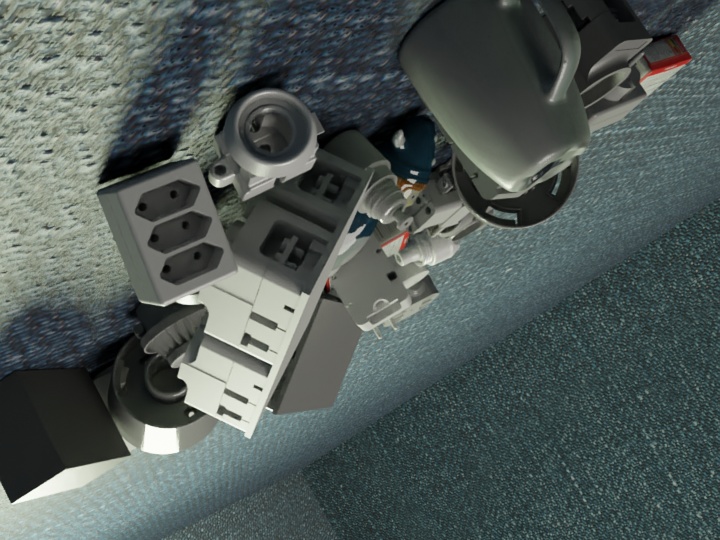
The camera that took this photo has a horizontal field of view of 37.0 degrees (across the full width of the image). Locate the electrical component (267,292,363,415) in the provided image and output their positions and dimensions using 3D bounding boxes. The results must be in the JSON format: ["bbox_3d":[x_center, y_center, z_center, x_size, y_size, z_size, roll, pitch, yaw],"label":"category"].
[{"bbox_3d":[-0.056,0.070,0.999,0.186,0.060,0.105,21,90,-76],"label":"electrical component"}]

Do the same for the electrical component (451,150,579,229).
[{"bbox_3d":[0.119,-0.080,0.838,0.099,0.099,0.064,-30,176,-1],"label":"electrical component"}]

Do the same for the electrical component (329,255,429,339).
[{"bbox_3d":[0.012,0.035,1.120,0.138,0.073,0.052,-30,169,-1],"label":"electrical component"}]

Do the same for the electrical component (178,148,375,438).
[{"bbox_3d":[-0.060,0.014,0.695,0.186,0.060,0.105,115,1,-53],"label":"electrical component"}]

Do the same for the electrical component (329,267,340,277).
[{"bbox_3d":[-0.037,-0.017,0.837,0.045,0.045,0.055,-31,169,3],"label":"electrical component"}]

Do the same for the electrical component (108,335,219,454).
[{"bbox_3d":[-0.159,0.096,0.887,0.099,0.099,0.064,-26,162,-21],"label":"electrical component"}]

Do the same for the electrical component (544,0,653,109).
[{"bbox_3d":[0.144,-0.142,0.723,0.050,0.055,0.089,-18,163,-49],"label":"electrical component"}]

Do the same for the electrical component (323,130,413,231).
[{"bbox_3d":[0.005,-0.056,0.699,0.040,0.078,0.040,-37,159,-17],"label":"electrical component"}]

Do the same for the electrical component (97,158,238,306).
[{"bbox_3d":[-0.111,-0.021,0.587,0.047,0.065,0.077,-25,-166,-26],"label":"electrical component"}]

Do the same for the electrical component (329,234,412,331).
[{"bbox_3d":[0.000,0.000,0.889,0.050,0.089,0.055,-31,169,1],"label":"electrical component"}]

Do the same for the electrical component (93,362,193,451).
[{"bbox_3d":[-0.199,0.115,0.952,0.150,0.061,0.089,-28,168,-10],"label":"electrical component"}]

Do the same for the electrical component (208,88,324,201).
[{"bbox_3d":[-0.049,-0.068,0.574,0.066,0.048,0.055,-27,176,-14],"label":"electrical component"}]

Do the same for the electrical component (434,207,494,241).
[{"bbox_3d":[0.104,-0.065,0.991,0.079,0.044,0.077,-35,168,25],"label":"electrical component"}]

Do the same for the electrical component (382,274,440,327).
[{"bbox_3d":[0.046,0.025,1.224,0.080,0.051,0.080,-29,169,-6],"label":"electrical component"}]

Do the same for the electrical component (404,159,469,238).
[{"bbox_3d":[0.065,-0.061,0.916,0.064,0.042,0.081,-17,163,-38],"label":"electrical component"}]

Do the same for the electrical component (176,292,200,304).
[{"bbox_3d":[-0.112,-0.004,0.702,0.043,0.043,0.062,-28,168,-13],"label":"electrical component"}]

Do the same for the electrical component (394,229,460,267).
[{"bbox_3d":[0.065,-0.024,1.076,0.062,0.043,0.043,-25,168,-19],"label":"electrical component"}]

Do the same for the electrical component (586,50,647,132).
[{"bbox_3d":[0.195,-0.149,0.850,0.066,0.047,0.076,-24,167,-32],"label":"electrical component"}]

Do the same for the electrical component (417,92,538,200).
[{"bbox_3d":[0.088,-0.095,0.697,0.050,0.089,0.056,-36,168,27],"label":"electrical component"}]
